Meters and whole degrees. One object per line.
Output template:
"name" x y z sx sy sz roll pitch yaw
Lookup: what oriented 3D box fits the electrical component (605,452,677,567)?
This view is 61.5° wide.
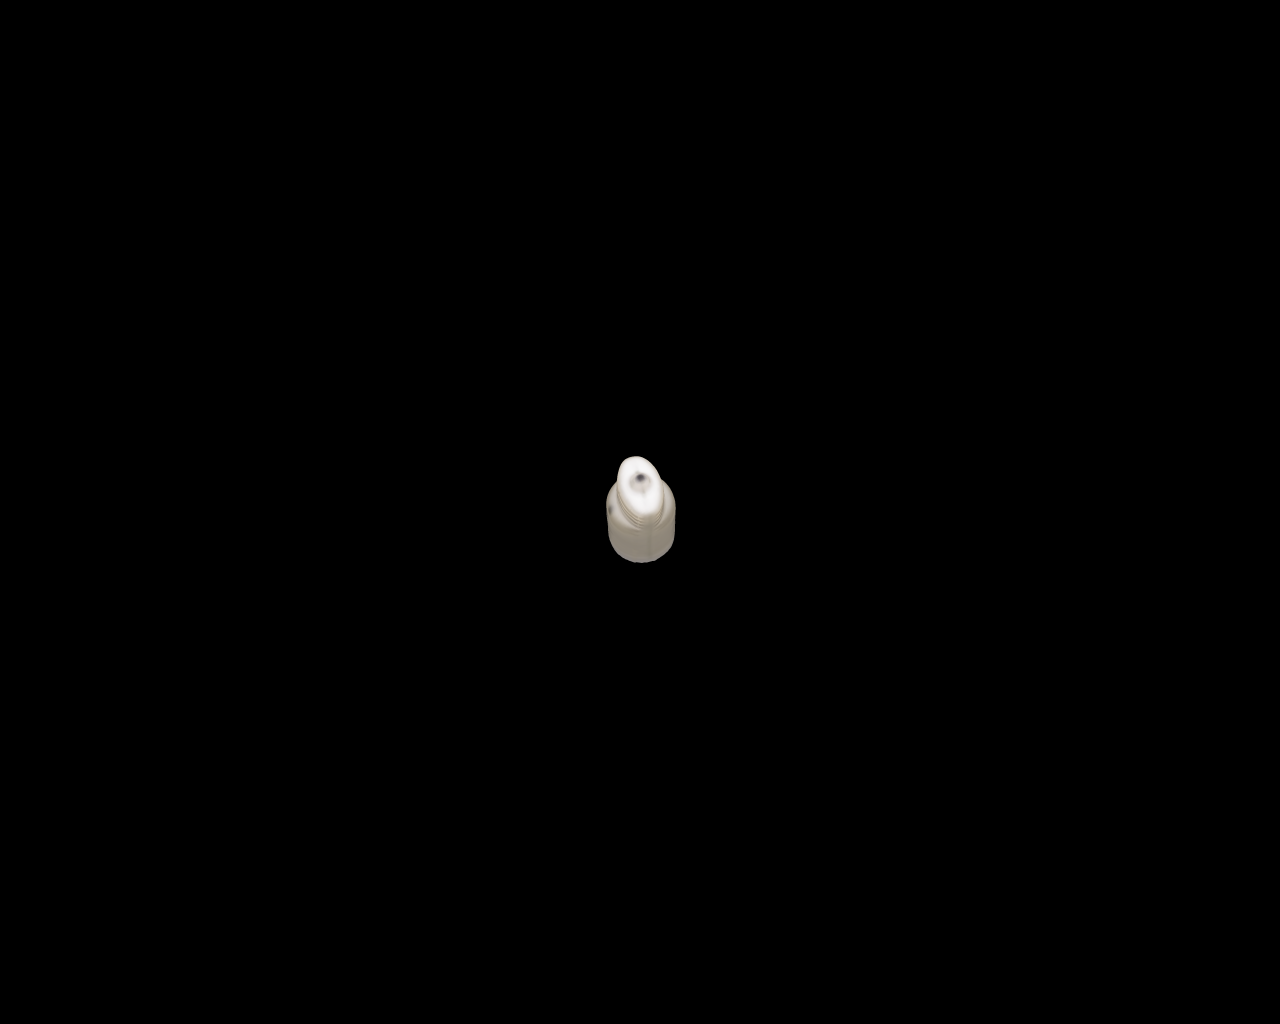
"electrical component" 0.001 -0.003 0.650 0.043 0.043 0.080 0 -27 0
